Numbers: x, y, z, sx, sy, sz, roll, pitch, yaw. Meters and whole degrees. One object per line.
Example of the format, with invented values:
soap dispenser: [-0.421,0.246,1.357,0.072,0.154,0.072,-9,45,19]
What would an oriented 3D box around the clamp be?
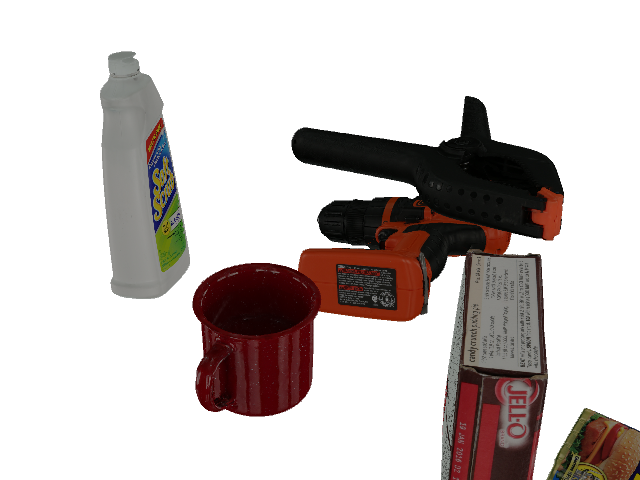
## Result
clamp: [0.084,-0.050,0.730,0.164,0.036,0.210,-11,28,-18]

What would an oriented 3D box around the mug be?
mug: [-0.052,0.081,0.782,0.093,0.081,0.117,17,37,23]

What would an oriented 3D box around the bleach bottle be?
bleach bottle: [-0.194,-0.071,1.125,0.068,0.251,0.102,4,27,18]

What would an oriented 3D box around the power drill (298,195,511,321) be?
power drill: [0.053,0.006,0.917,0.185,0.057,0.187,3,20,26]

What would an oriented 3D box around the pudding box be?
pudding box: [0.075,0.067,0.466,0.039,0.090,0.113,6,25,5]

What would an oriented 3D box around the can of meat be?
can of meat: [0.215,0.179,0.783,0.084,0.057,0.101,22,39,23]
